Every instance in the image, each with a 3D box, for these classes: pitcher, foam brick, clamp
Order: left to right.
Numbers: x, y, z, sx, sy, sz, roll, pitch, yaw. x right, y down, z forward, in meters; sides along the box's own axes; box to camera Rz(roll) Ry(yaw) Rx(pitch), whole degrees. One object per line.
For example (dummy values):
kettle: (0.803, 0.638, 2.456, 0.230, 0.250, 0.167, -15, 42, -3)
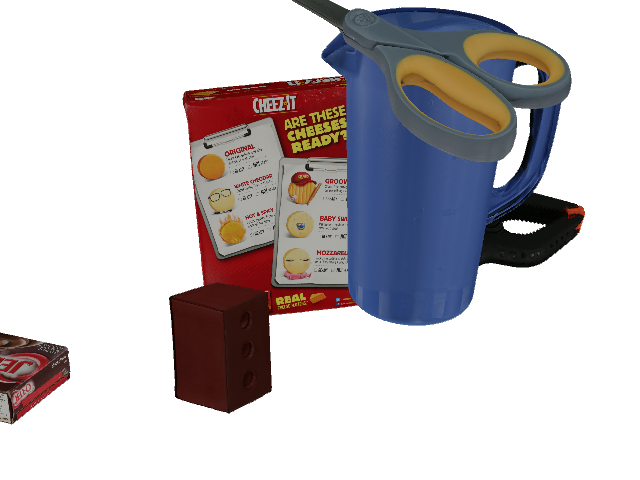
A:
foam brick: (-0.071, 0.075, 0.765, 0.051, 0.078, 0.052, 8, 17, 35)
pitcher: (0.092, -0.057, 0.862, 0.149, 0.243, 0.144, 22, 35, 33)
clamp: (0.159, -0.001, 1.043, 0.210, 0.164, 0.036, -2, -41, -5)

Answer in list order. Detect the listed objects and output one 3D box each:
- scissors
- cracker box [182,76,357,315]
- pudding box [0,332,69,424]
scissors: (0.042, -0.104, 0.524, 0.096, 0.016, 0.202, -19, 47, -21)
cracker box: (-0.037, -0.039, 1.003, 0.164, 0.214, 0.072, -6, 19, -7)
pudding box: (-0.301, 0.121, 0.975, 0.114, 0.039, 0.089, 7, 22, 21)
